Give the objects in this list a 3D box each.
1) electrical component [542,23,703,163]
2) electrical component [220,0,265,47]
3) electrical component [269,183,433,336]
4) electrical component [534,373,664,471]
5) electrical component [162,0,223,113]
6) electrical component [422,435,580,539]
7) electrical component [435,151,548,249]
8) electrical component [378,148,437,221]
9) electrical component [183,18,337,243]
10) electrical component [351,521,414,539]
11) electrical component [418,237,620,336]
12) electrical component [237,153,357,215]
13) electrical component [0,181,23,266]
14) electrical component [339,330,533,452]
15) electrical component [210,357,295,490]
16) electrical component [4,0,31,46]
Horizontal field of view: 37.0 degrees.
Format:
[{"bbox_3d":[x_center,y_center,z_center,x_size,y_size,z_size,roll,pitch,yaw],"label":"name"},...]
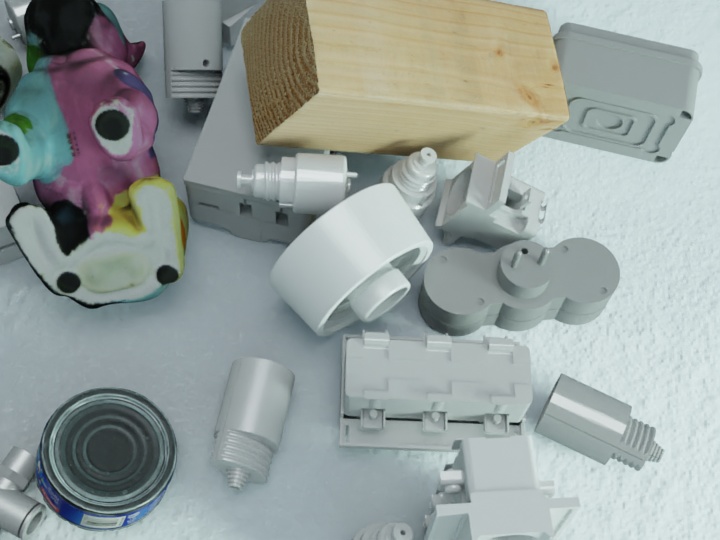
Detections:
[{"bbox_3d":[0.194,-0.135,0.819,0.113,0.078,0.057,14,65,3],"label":"electrical component"},{"bbox_3d":[-0.106,-0.223,0.854,0.096,0.061,0.061,-40,71,-21],"label":"electrical component"},{"bbox_3d":[0.000,0.000,0.722,0.108,0.108,0.060,-34,76,-19],"label":"electrical component"},{"bbox_3d":[0.161,0.105,0.710,0.081,0.043,0.043,25,64,9],"label":"electrical component"},{"bbox_3d":[-0.124,-0.158,0.798,0.043,0.043,0.081,-1,99,-4],"label":"electrical component"},{"bbox_3d":[0.076,0.146,0.639,0.079,0.121,0.063,-2,60,-5],"label":"electrical component"},{"bbox_3d":[0.095,-0.045,0.771,0.064,0.081,0.042,25,62,-16],"label":"electrical component"},{"bbox_3d":[0.035,-0.061,0.773,0.040,0.078,0.040,9,58,-15],"label":"electrical component"},{"bbox_3d":[-0.063,-0.100,0.793,0.089,0.061,0.150,14,62,3],"label":"electrical component"},{"bbox_3d":[0.013,0.172,0.650,0.040,0.078,0.040,10,54,-14],"label":"electrical component"},{"bbox_3d":[0.112,0.004,0.743,0.138,0.073,0.052,-5,63,-6],"label":"electrical component"},{"bbox_3d":[-0.042,-0.057,0.712,0.078,0.040,0.040,3,62,-4],"label":"electrical component"},{"bbox_3d":[-0.279,-0.030,0.745,0.089,0.055,0.050,-22,66,-14],"label":"electrical component"},{"bbox_3d":[0.049,0.076,0.707,0.121,0.063,0.078,3,62,-2],"label":"electrical component"},{"bbox_3d":[-0.072,0.102,0.697,0.043,0.043,0.081,11,62,2],"label":"electrical component"},{"bbox_3d":[-0.243,-0.206,0.849,0.078,0.040,0.040,-26,67,-16],"label":"electrical component"}]
